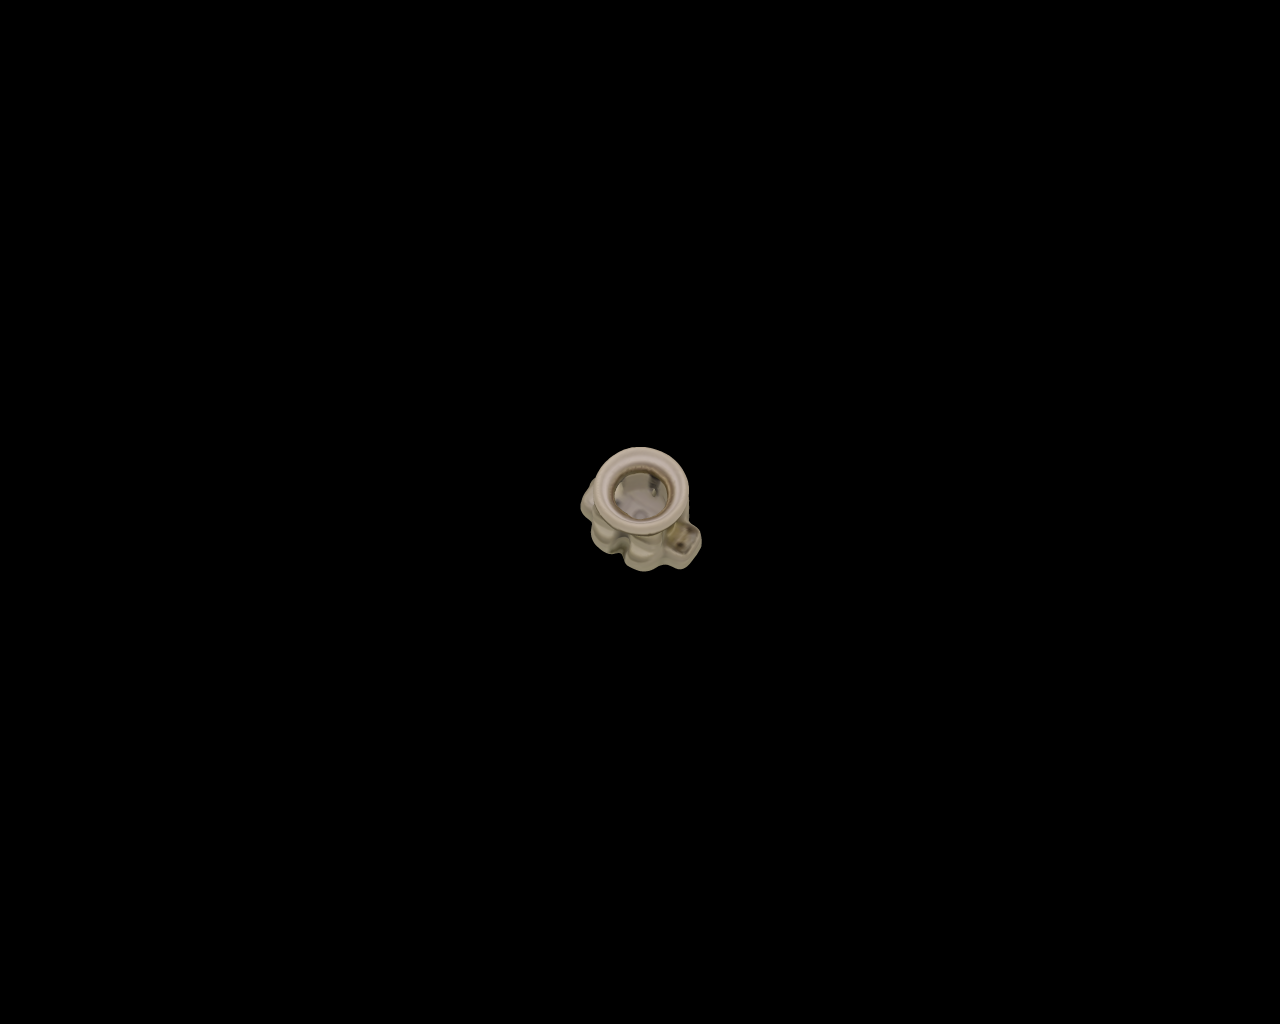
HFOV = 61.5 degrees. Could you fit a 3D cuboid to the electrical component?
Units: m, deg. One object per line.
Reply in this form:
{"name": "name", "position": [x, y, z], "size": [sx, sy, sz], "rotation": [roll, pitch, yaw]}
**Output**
{"name": "electrical component", "position": [0.001, -0.003, 0.650], "size": [0.078, 0.058, 0.056], "rotation": [30, -23, 14]}
